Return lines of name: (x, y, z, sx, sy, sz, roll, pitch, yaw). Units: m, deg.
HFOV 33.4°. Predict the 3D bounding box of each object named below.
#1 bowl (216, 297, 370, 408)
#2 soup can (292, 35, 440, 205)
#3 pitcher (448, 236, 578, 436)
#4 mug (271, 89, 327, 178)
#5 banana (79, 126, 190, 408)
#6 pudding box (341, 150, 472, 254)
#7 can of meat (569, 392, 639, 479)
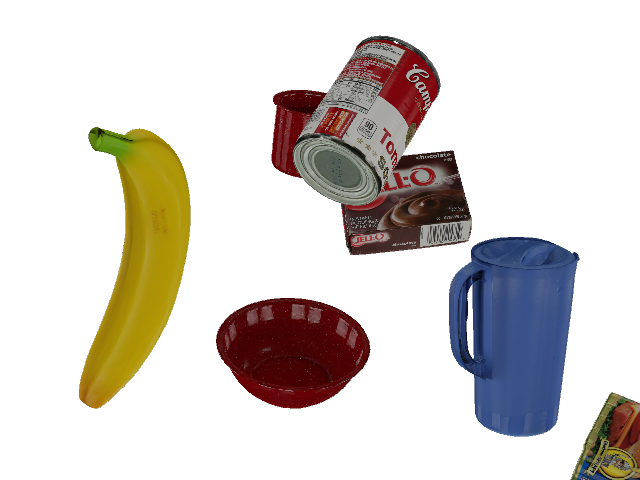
bowl: (-0.030, 0.127, 1.128, 0.162, 0.055, 0.162, 3, 31, -2)
soup can: (0.032, -0.083, 0.738, 0.068, 0.102, 0.068, 23, -30, 14)
pitcher: (0.247, 0.125, 1.371, 0.149, 0.243, 0.144, 5, 18, 16)
mug: (-0.009, -0.127, 1.256, 0.093, 0.081, 0.117, 17, 26, 19)
banana: (-0.107, 0.011, 0.611, 0.069, 0.198, 0.037, -17, 43, -33)
pudding box: (0.075, -0.035, 0.982, 0.113, 0.090, 0.039, -5, -40, -3)
can of meat: (0.237, 0.168, 0.787, 0.084, 0.057, 0.101, 21, 40, 22)
